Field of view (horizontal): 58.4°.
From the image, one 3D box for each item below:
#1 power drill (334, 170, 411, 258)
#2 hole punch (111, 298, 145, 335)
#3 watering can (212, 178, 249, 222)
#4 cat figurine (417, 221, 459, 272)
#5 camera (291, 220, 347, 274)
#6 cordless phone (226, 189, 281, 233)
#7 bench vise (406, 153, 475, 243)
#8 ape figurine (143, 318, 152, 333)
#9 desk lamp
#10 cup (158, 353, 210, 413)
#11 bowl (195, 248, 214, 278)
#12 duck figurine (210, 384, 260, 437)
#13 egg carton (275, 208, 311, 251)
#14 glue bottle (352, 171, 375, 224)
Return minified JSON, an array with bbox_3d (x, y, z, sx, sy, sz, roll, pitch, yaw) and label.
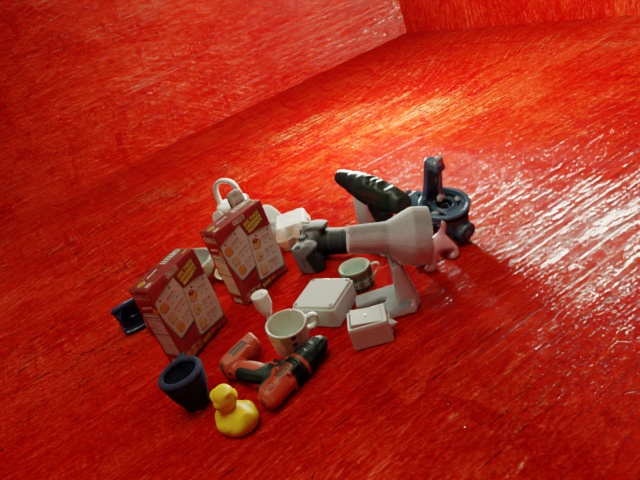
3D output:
[{"bbox_3d":[0.136,-0.067,1.397,0.076,0.209,0.228,-36,30,-27],"label":"power drill"},{"bbox_3d":[-0.493,0.181,1.511,0.109,0.091,0.100,-28,27,-14],"label":"hole punch"},{"bbox_3d":[-0.267,-0.097,1.759,0.101,0.194,0.173,-17,27,8],"label":"watering can"},{"bbox_3d":[0.241,0.005,1.288,0.128,0.118,0.067,-30,28,-18],"label":"cat figurine"},{"bbox_3d":[0.013,0.005,1.470,0.136,0.101,0.143,-4,31,30],"label":"camera"},{"bbox_3d":[-0.192,-0.081,1.684,0.093,0.185,0.148,6,37,42],"label":"cordless phone"},{"bbox_3d":[0.260,-0.104,1.365,0.206,0.220,0.122,7,37,43],"label":"bench vise"},{"bbox_3d":[-0.418,0.185,1.449,0.077,0.092,0.076,1,34,36],"label":"ape figurine"},{"bbox_3d":[0.146,0.047,1.169,0.203,0.214,0.118,-18,27,6],"label":"desk lamp"},{"bbox_3d":[-0.262,0.287,1.140,0.091,0.095,0.117,-23,26,-4],"label":"cup"},{"bbox_3d":[-0.364,0.095,1.600,0.167,0.075,0.167,-16,27,9],"label":"bowl"},{"bbox_3d":[-0.163,0.304,1.047,0.104,0.086,0.078,10,39,46],"label":"duck figurine"},{"bbox_3d":[-0.076,-0.032,1.639,0.107,0.069,0.150,-19,26,3],"label":"egg carton"},{"bbox_3d":[0.112,-0.106,1.527,0.037,0.173,0.078,-7,30,26],"label":"glue bottle"}]
